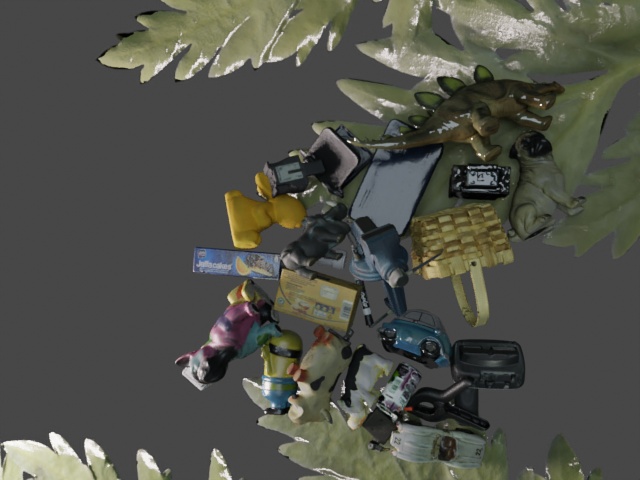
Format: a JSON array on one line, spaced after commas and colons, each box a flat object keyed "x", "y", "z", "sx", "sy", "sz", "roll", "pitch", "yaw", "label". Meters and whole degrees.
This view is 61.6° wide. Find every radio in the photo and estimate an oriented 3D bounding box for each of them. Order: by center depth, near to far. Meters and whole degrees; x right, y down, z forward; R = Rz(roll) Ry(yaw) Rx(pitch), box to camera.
[{"x": 0.163, "y": -0.126, "z": 1.143, "sx": 0.131, "sy": 0.073, "sz": 0.229, "roll": 24, "pitch": 93, "yaw": 9, "label": "radio"}]

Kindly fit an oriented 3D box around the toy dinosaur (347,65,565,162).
[{"x": 0.290, "y": -0.245, "z": 1.063, "sx": 0.471, "sy": 0.104, "sz": 0.199, "roll": -22, "pitch": 47, "yaw": -17, "label": "toy dinosaur"}]

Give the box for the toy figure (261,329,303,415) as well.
[{"x": -0.081, "y": 0.284, "z": 1.161, "sx": 0.089, "sy": 0.082, "sz": 0.180, "roll": -1, "pitch": 83, "yaw": -2, "label": "toy figure"}]

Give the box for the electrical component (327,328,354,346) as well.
[{"x": 0.032, "y": 0.224, "z": 1.173, "sx": 0.063, "sy": 0.021, "sz": 0.094, "roll": 35, "pitch": 94, "yaw": 10, "label": "electrical component"}]

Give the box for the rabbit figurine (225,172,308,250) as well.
[{"x": -0.116, "y": -0.060, "z": 1.181, "sx": 0.173, "sy": 0.122, "sz": 0.162, "roll": -7, "pitch": 77, "yaw": -5, "label": "rabbit figurine"}]

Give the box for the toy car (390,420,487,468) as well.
[{"x": 0.240, "y": 0.416, "z": 1.092, "sx": 0.202, "sy": 0.056, "sz": 0.073, "roll": 12, "pitch": 89, "yaw": -11, "label": "toy car"}]

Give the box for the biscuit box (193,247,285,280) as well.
[{"x": -0.178, "y": 0.053, "z": 1.195, "sx": 0.203, "sy": 0.063, "sz": 0.059, "roll": 4, "pitch": 87, "yaw": 9, "label": "biscuit box"}]

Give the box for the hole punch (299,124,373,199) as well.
[{"x": 0.040, "y": -0.178, "z": 1.168, "sx": 0.142, "sy": 0.092, "sz": 0.115, "roll": 46, "pitch": 124, "yaw": 6, "label": "hole punch"}]

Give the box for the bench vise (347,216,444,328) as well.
[{"x": 0.133, "y": 0.064, "z": 1.047, "sx": 0.129, "sy": 0.224, "sz": 0.240, "roll": -29, "pitch": 123, "yaw": -15, "label": "bench vise"}]

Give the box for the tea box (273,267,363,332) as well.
[{"x": -0.004, "y": 0.123, "z": 1.151, "sx": 0.170, "sy": 0.068, "sz": 0.098, "roll": 18, "pitch": 99, "yaw": 14, "label": "tea box"}]

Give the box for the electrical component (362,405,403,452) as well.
[{"x": 0.134, "y": 0.395, "z": 1.136, "sx": 0.102, "sy": 0.045, "sz": 0.078, "roll": -45, "pitch": 83, "yaw": 5, "label": "electrical component"}]

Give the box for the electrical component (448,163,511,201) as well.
[{"x": 0.320, "y": -0.116, "z": 1.084, "sx": 0.115, "sy": 0.134, "sz": 0.058, "roll": 1, "pitch": 87, "yaw": 11, "label": "electrical component"}]

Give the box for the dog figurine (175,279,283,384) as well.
[{"x": -0.198, "y": 0.205, "z": 1.136, "sx": 0.219, "sy": 0.192, "sz": 0.108, "roll": -38, "pitch": 116, "yaw": 7, "label": "dog figurine"}]

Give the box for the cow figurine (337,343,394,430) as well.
[{"x": 0.083, "y": 0.310, "z": 1.137, "sx": 0.098, "sy": 0.068, "sz": 0.167, "roll": 27, "pitch": 88, "yaw": 16, "label": "cow figurine"}]

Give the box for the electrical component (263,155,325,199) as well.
[{"x": -0.053, "y": -0.139, "z": 1.138, "sx": 0.119, "sy": 0.048, "sz": 0.075, "roll": -18, "pitch": 80, "yaw": -18, "label": "electrical component"}]

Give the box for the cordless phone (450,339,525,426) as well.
[{"x": 0.342, "y": 0.299, "z": 1.100, "sx": 0.147, "sy": 0.089, "sz": 0.184, "roll": 0, "pitch": 99, "yaw": 9, "label": "cordless phone"}]

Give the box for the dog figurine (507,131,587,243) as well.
[{"x": 0.421, "y": -0.109, "z": 1.096, "sx": 0.172, "sy": 0.121, "sz": 0.191, "roll": -30, "pitch": 69, "yaw": 4, "label": "dog figurine"}]

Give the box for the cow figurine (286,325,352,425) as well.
[{"x": -0.001, "y": 0.291, "z": 1.114, "sx": 0.127, "sy": 0.085, "sz": 0.195, "roll": 37, "pitch": 79, "yaw": -18, "label": "cow figurine"}]

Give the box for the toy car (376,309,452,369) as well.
[{"x": 0.204, "y": 0.197, "z": 1.114, "sx": 0.162, "sy": 0.109, "sz": 0.103, "roll": 18, "pitch": 68, "yaw": 21, "label": "toy car"}]

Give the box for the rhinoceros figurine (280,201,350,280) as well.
[{"x": -0.002, "y": -0.003, "z": 1.133, "sx": 0.112, "sy": 0.073, "sz": 0.190, "roll": 31, "pitch": 62, "yaw": 27, "label": "rhinoceros figurine"}]
